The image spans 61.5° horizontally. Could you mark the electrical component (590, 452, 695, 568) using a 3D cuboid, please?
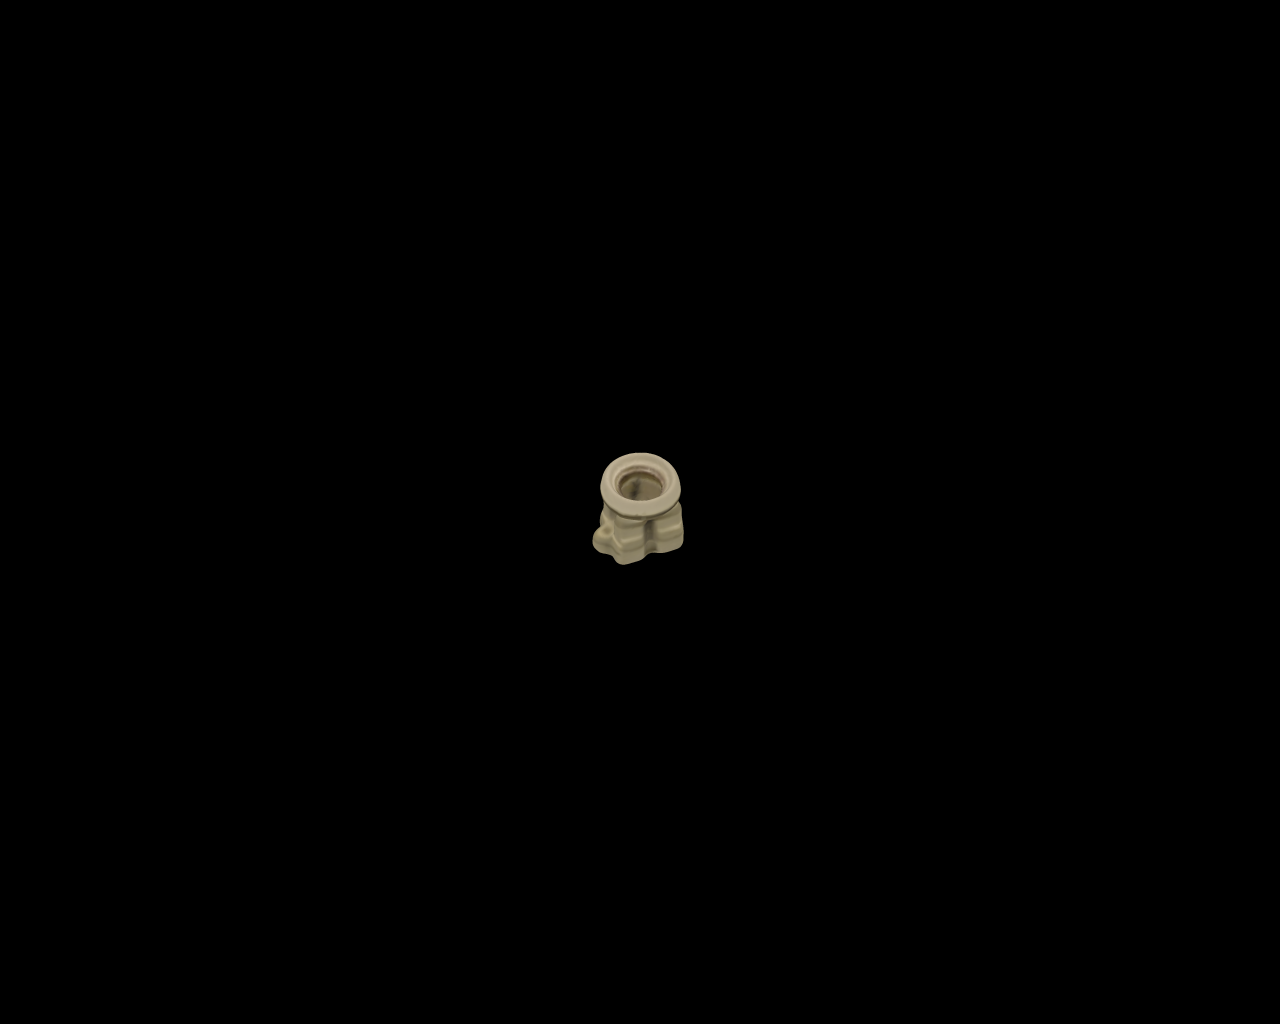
[{"bbox_3d":[0.001,-0.003,0.650,0.066,0.048,0.055,-17,-39,-14],"label":"electrical component"}]
